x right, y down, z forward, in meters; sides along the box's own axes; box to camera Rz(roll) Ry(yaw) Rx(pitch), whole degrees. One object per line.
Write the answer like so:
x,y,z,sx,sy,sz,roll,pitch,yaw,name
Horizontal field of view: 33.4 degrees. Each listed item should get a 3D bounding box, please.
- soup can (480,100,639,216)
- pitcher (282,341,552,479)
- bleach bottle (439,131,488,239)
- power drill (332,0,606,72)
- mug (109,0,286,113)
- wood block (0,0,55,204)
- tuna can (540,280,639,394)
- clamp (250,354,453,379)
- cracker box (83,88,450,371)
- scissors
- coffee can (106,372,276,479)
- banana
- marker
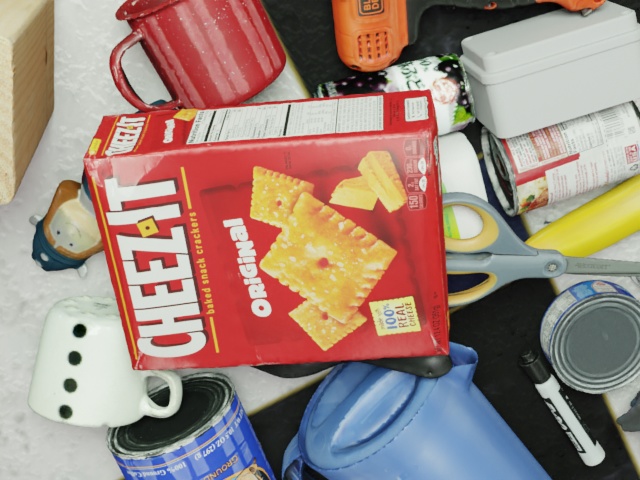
0.175,-0.064,0.766,0.102,0.068,0.068,-18,111,-1,soup can
0.097,0.195,0.825,0.242,0.149,0.145,47,66,-23,pitcher
-0.005,0.001,0.771,0.251,0.068,0.102,-16,114,2,bleach bottle
0.092,-0.205,0.689,0.187,0.057,0.184,-8,130,-1,power drill
-0.082,-0.127,0.695,0.117,0.093,0.081,-39,117,-21,mug
-0.212,-0.096,0.631,0.090,0.206,0.091,2,109,-8,wood block
0.218,0.075,0.840,0.086,0.034,0.086,-2,110,-6,tuna can
0.016,0.070,0.772,0.171,0.120,0.039,-16,118,3,clamp
-0.028,-0.002,0.685,0.214,0.072,0.164,-4,120,6,cracker box
0.152,0.001,0.738,0.202,0.016,0.096,-10,121,1,scissors
-0.086,0.186,0.805,0.103,0.103,0.140,-22,111,1,coffee can
0.234,-0.032,0.790,0.198,0.037,0.069,-33,154,13,banana
0.196,0.135,0.867,0.020,0.020,0.121,-33,110,5,marker
